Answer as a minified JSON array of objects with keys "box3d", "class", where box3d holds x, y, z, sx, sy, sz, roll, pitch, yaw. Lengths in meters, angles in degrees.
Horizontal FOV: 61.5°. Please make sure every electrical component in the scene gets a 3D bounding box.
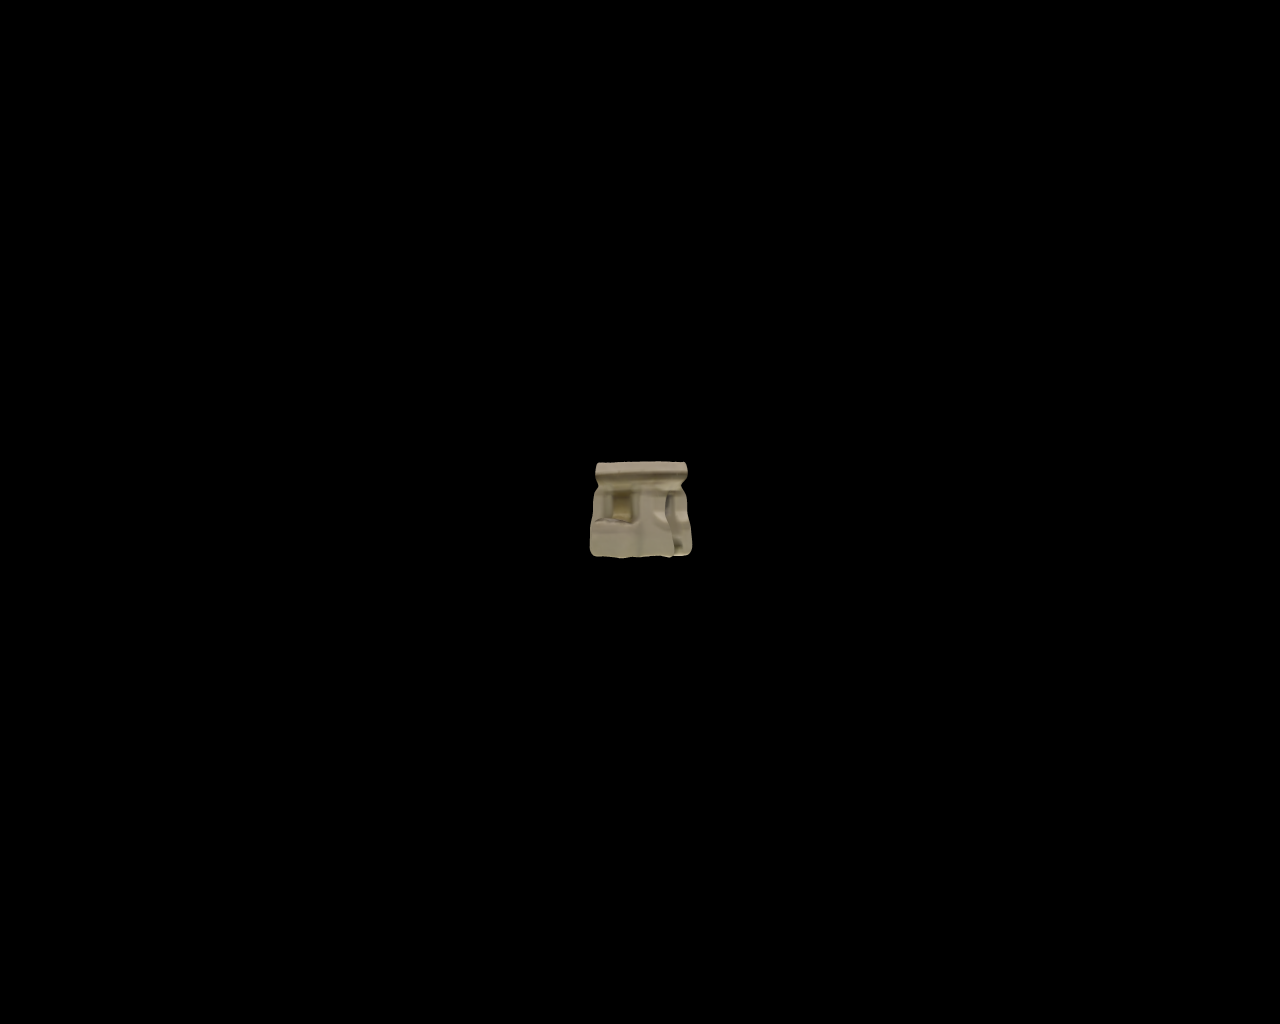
[{"box3d":[0.001,-0.003,0.650,0.058,0.057,0.078,0,0,32],"class":"electrical component"}]
